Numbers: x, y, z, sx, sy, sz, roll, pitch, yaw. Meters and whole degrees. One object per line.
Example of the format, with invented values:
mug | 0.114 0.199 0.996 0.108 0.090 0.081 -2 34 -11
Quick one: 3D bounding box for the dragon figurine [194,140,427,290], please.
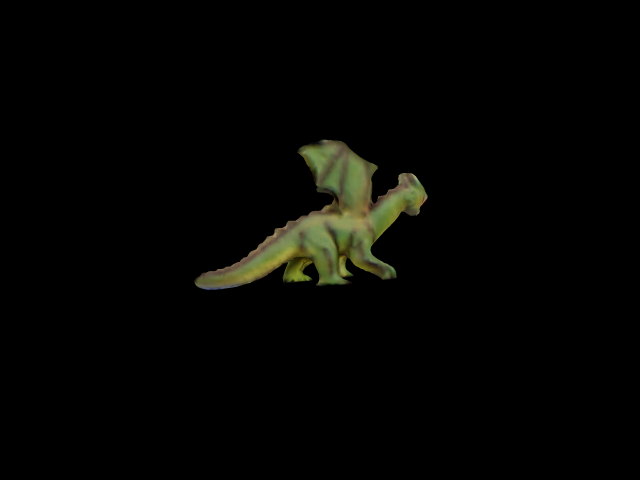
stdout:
dragon figurine | 0.003 -0.043 0.850 0.411 0.242 0.122 -2 4 -20
